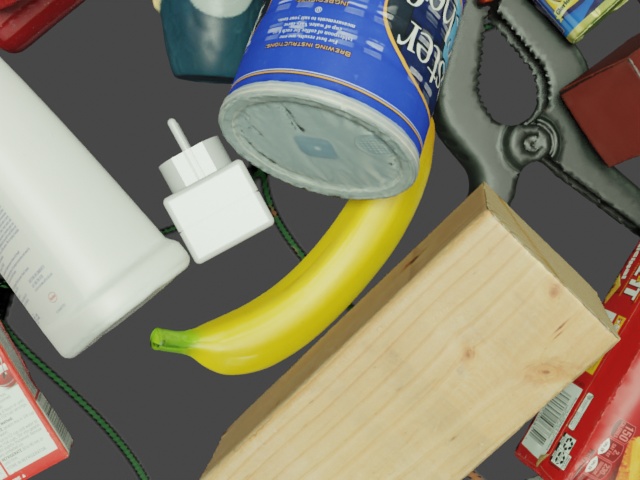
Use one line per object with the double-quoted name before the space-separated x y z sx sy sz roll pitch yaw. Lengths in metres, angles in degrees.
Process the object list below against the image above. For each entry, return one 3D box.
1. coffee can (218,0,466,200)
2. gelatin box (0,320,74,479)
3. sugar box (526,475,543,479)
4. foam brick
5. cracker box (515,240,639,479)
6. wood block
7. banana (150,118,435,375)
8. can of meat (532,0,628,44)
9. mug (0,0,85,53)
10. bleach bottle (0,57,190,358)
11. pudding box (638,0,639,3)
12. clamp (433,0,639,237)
"coffee can" 0.018 -0.106 0.549 0.103 0.103 0.140 19 69 -3
"gelatin box" -0.193 0.099 0.599 0.073 0.030 0.089 -29 100 -2
"sugar box" 0.064 0.207 0.610 0.176 0.048 0.093 -17 92 -6
"foam brick" 0.181 -0.084 0.580 0.078 0.053 0.051 -35 96 -32
"cracker box" 0.242 0.105 0.587 0.213 0.072 0.164 30 91 -11
"wood block" 0.043 0.078 0.559 0.090 0.090 0.206 44 104 -3
"banana" 0.000 0.013 0.595 0.197 0.069 0.037 -42 50 -6
"can of meat" 0.145 -0.169 0.570 0.084 0.057 0.102 50 125 5
"mug" -0.156 -0.149 0.559 0.081 0.117 0.093 -38 124 4
"bleach bottle" -0.180 -0.058 0.565 0.068 0.103 0.251 -39 92 -36
"pudding box" 0.226 -0.163 0.611 0.090 0.039 0.113 -34 94 -2
"clamp" 0.109 -0.046 0.608 0.164 0.036 0.210 -24 95 -5
